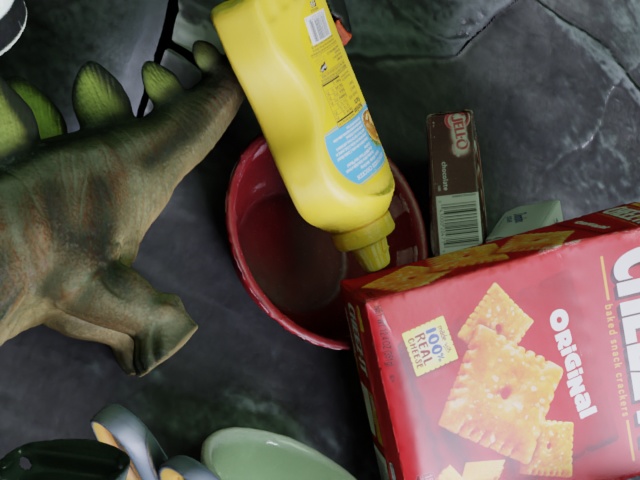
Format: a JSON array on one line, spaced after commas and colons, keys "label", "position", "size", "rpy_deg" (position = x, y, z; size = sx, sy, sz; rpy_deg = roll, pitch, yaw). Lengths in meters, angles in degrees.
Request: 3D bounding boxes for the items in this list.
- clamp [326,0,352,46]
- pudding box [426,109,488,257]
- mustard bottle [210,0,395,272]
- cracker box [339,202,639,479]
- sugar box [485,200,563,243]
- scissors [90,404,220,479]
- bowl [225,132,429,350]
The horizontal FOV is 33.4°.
[{"label": "clamp", "position": [-0.056, -0.221, 0.783], "size": [0.164, 0.036, 0.210], "rpy_deg": [-36, 95, -36]}, {"label": "pudding box", "position": [0.103, -0.028, 0.789], "size": [0.039, 0.090, 0.113], "rpy_deg": [-4, 72, 12]}, {"label": "mustard bottle", "position": [0.001, -0.068, 0.668], "size": [0.191, 0.058, 0.096], "rpy_deg": [66, 26, -13]}, {"label": "cracker box", "position": [0.135, 0.081, 0.679], "size": [0.213, 0.072, 0.164], "rpy_deg": [-14, 102, -10]}, {"label": "sugar box", "position": [0.163, 0.067, 0.772], "size": [0.093, 0.048, 0.176], "rpy_deg": [-37, 114, -64]}, {"label": "scissors", "position": [-0.056, 0.163, 0.565], "size": [0.016, 0.096, 0.201], "rpy_deg": [-46, 125, -29]}, {"label": "bowl", "position": [-0.005, 0.001, 0.726], "size": [0.161, 0.055, 0.162], "rpy_deg": [12, 67, -30]}]
